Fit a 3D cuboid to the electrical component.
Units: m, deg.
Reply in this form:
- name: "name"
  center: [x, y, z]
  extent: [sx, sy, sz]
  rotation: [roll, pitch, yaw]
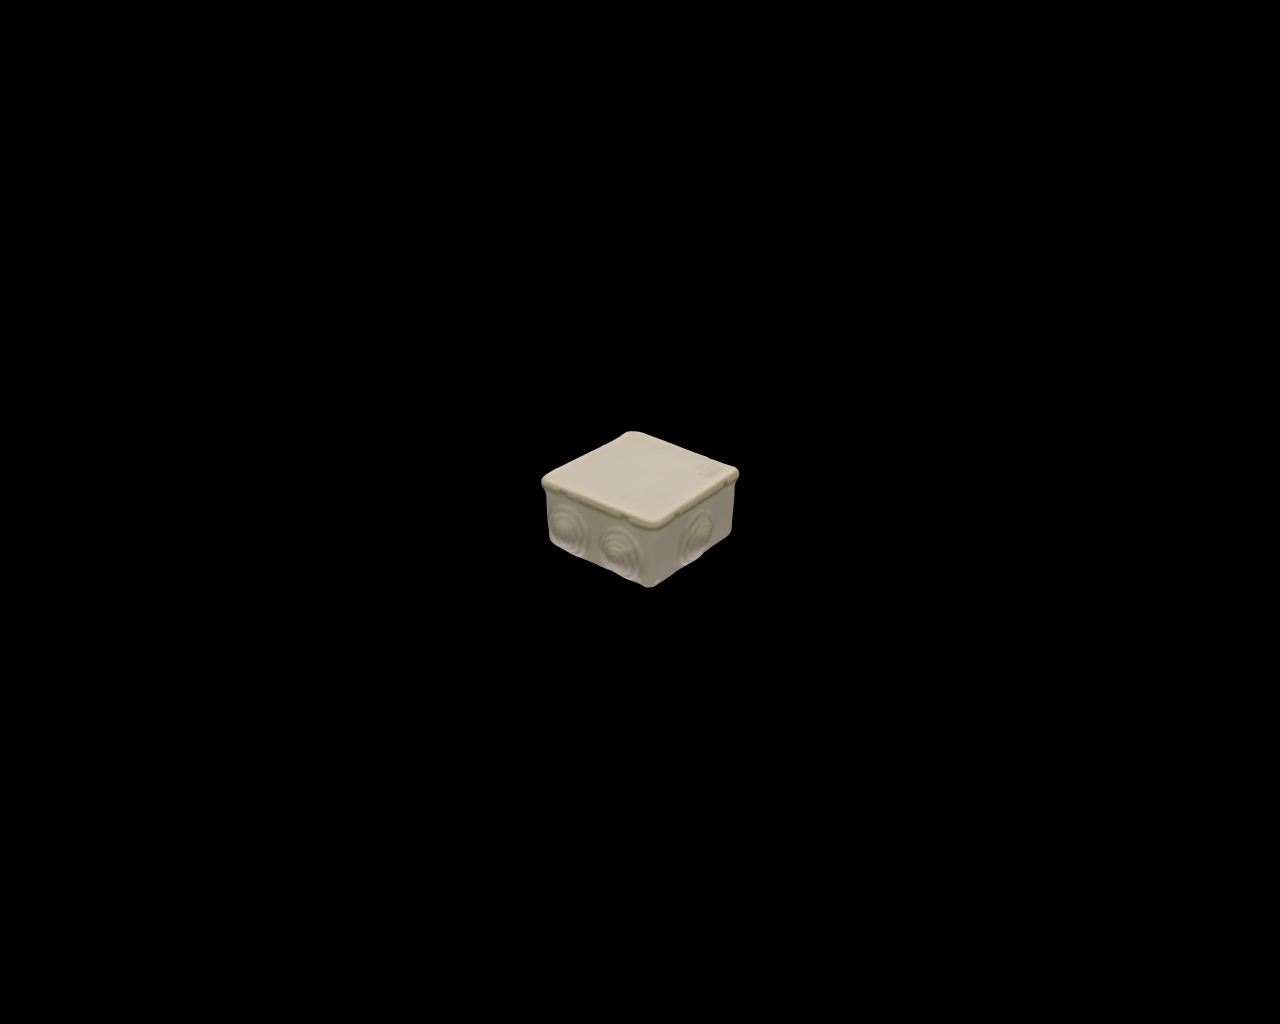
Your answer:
- name: "electrical component"
  center: [0.001, -0.003, 0.650]
  extent: [0.100, 0.048, 0.100]
  rotation: [22, 37, 34]
